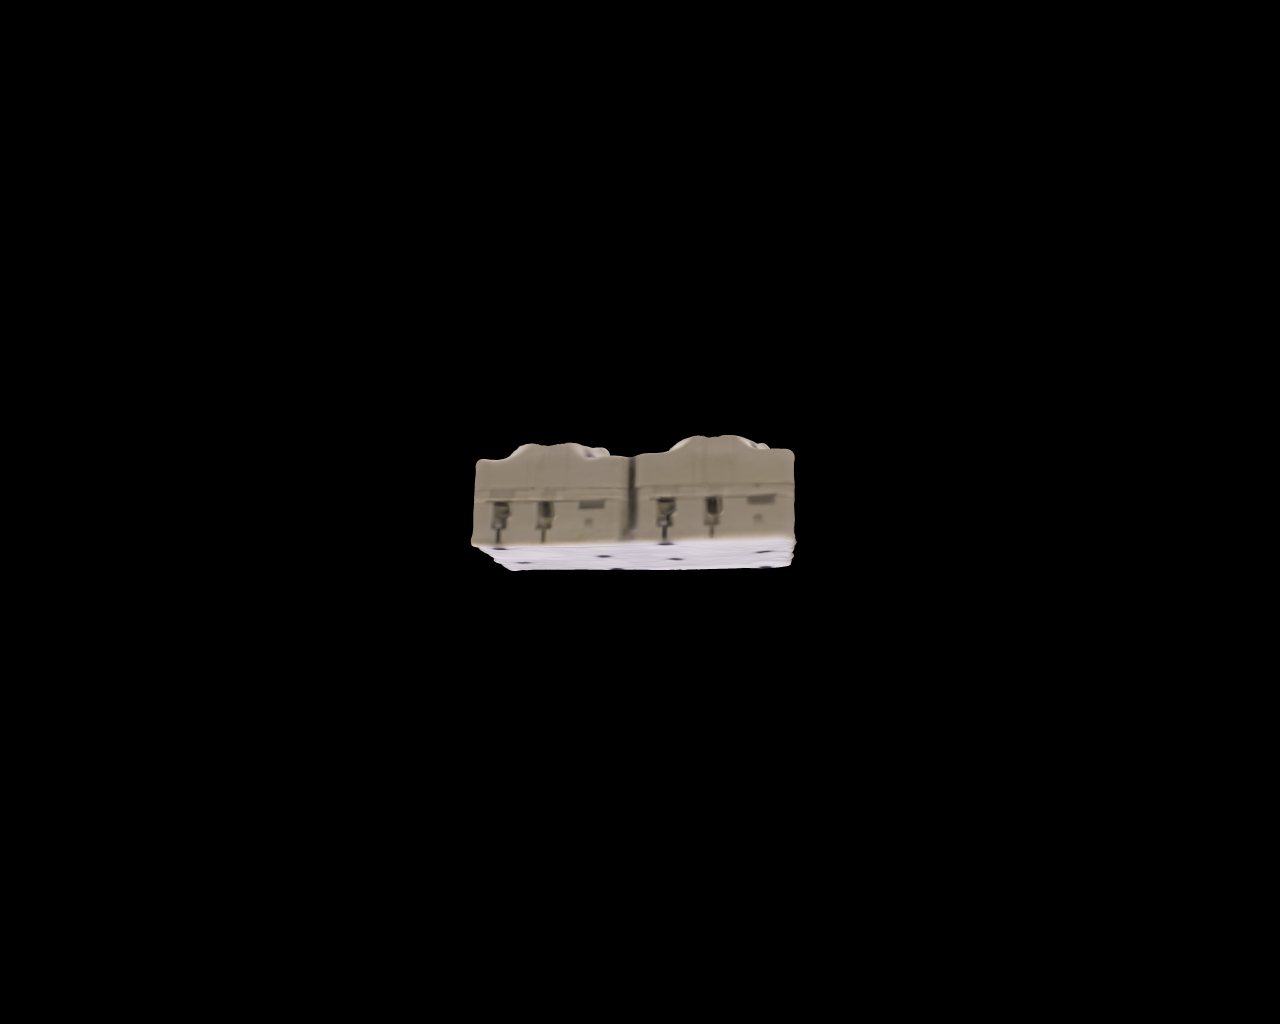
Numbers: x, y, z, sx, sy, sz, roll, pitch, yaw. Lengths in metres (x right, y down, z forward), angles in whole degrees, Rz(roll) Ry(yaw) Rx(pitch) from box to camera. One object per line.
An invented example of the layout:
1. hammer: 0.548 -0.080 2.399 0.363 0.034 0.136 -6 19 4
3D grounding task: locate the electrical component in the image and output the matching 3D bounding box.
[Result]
1. electrical component: 0.001 -0.003 0.650 0.186 0.060 0.105 -1 -11 7
